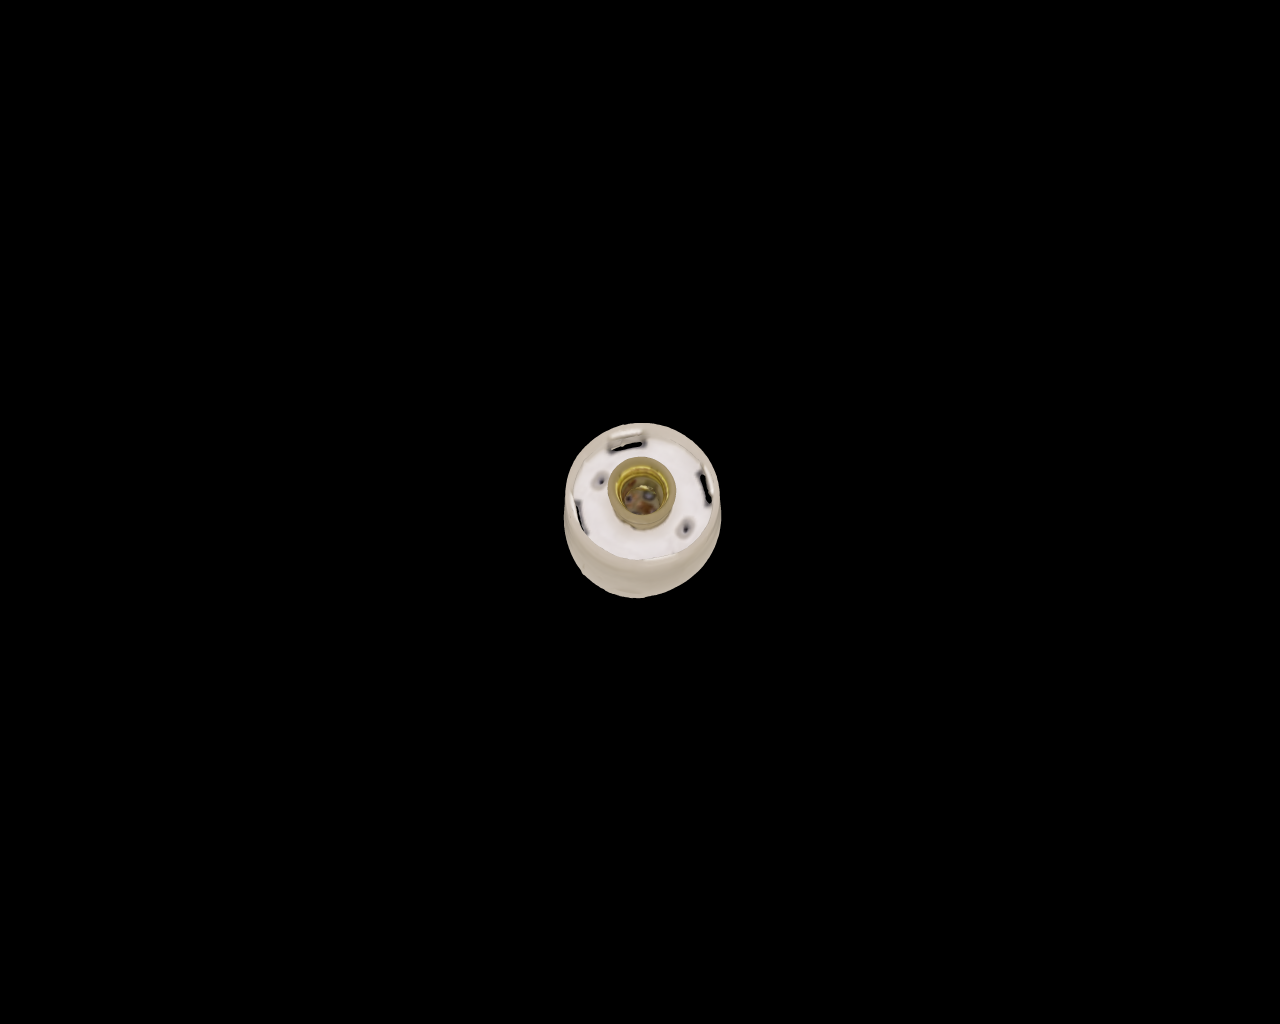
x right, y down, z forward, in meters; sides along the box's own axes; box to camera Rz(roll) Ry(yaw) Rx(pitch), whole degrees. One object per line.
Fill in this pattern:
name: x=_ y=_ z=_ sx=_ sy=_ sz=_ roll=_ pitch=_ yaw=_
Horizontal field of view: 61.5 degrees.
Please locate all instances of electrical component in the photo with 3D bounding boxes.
electrical component: x=0.001 y=-0.003 z=0.650 sx=0.099 sy=0.099 sz=0.064 roll=0 pitch=-21 yaw=0
